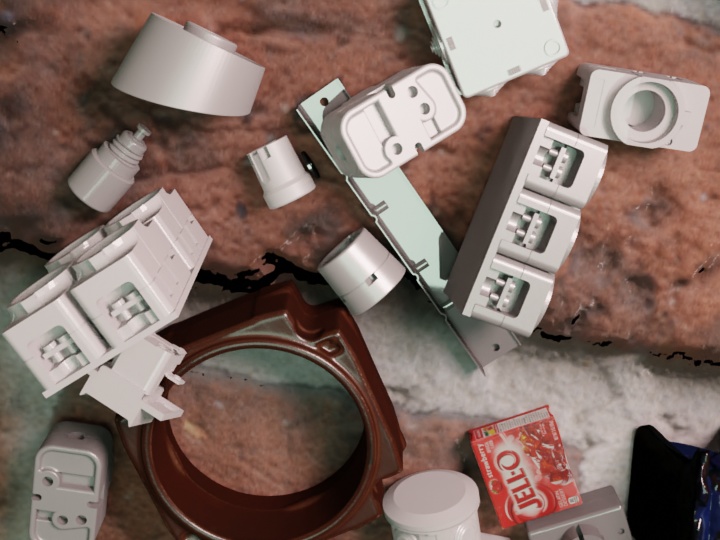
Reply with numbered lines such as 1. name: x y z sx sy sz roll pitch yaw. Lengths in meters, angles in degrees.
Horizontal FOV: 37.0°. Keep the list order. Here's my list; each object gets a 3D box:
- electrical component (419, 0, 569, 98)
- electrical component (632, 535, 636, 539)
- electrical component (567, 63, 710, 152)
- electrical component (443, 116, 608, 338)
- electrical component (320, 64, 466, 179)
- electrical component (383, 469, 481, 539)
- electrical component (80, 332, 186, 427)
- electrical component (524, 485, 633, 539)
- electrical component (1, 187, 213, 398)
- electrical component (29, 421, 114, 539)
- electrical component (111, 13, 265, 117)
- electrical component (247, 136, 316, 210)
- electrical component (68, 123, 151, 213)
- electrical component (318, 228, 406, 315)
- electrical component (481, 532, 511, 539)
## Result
1. electrical component: 0.098 -0.183 0.793 0.100 0.048 0.099 -22 106 6
2. electrical component: 0.241 0.262 0.924 0.048 0.062 0.048 0 107 -1
3. electrical component: 0.209 -0.122 0.809 0.089 0.055 0.050 8 107 -3
4. electrical component: 0.125 -0.034 0.807 0.062 0.089 0.150 20 97 -8
5. electrical component: 0.022 -0.110 0.800 0.095 0.059 0.053 -33 105 -15
6. electrical component: 0.062 0.206 0.897 0.080 0.080 0.051 -9 112 2
7. electrical component: -0.164 0.075 0.792 0.081 0.042 0.063 30 91 10
8. electrical component: 0.187 0.230 0.907 0.083 0.075 0.047 -18 106 5
9. electrical component: -0.178 0.005 0.776 0.105 0.186 0.060 -31 105 8
10. electrical component: -0.238 0.177 0.894 0.054 0.059 0.095 9 107 -3
11. electrical component: -0.121 -0.143 0.778 0.099 0.099 0.064 25 99 -8
12. electrical component: -0.062 -0.076 0.829 0.040 0.040 0.046 -25 100 7
13. electrical component: -0.189 -0.080 0.826 0.040 0.040 0.078 41 102 -12
14. electrical component: 0.000 0.000 0.846 0.055 0.055 0.047 -40 100 11
15. electrical component: 0.097 0.293 0.909 0.056 0.108 0.108 13 106 -7
